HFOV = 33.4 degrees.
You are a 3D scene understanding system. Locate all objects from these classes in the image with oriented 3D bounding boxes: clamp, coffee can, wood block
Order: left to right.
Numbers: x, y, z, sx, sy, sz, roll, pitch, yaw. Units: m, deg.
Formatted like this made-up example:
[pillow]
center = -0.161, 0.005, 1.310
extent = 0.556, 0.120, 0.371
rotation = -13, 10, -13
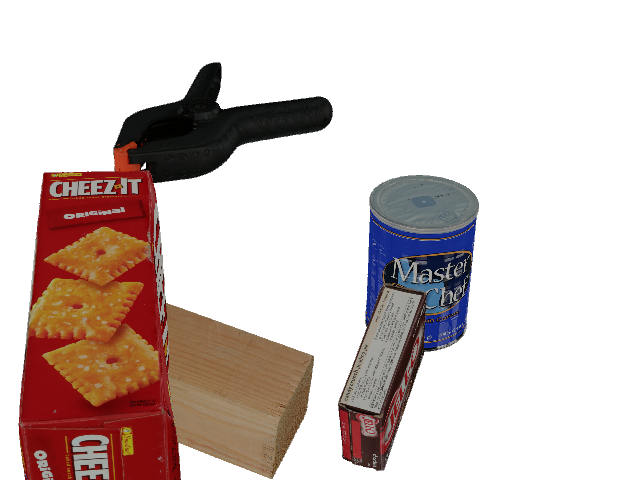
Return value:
[wood block]
center = -0.120, 0.132, 1.008
extent = 0.206, 0.090, 0.090
rotation = 19, 44, 12
[clamp]
center = -0.088, -0.086, 0.762
extent = 0.171, 0.039, 0.120
rotation = -24, 35, -39
[coffee can]
center = 0.096, 0.022, 1.035
extent = 0.103, 0.140, 0.103
rotation = 0, 31, 0

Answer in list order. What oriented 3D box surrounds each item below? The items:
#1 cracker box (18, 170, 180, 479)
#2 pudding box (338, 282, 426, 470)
[cracker box]
center = -0.115, 0.083, 0.579
extent = 0.072, 0.164, 0.214
rotation = -3, 34, -9
[pudding box]
center = 0.048, 0.103, 0.804
extent = 0.039, 0.113, 0.090
rotation = 13, -34, 12
